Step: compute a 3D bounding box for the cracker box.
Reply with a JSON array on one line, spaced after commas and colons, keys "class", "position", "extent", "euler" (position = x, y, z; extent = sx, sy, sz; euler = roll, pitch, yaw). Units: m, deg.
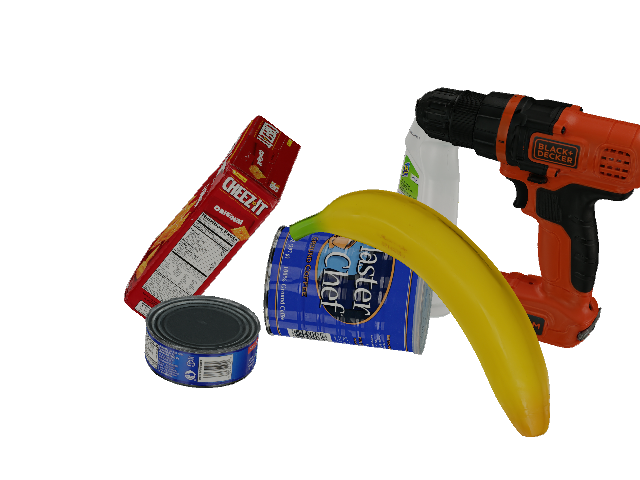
[{"class": "cracker box", "position": [-0.121, -0.021, 1.191], "extent": [0.072, 0.214, 0.164], "euler": [36, 24, -10]}]

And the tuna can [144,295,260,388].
[{"class": "tuna can", "position": [-0.089, 0.076, 0.804], "extent": [0.086, 0.034, 0.086], "euler": [6, 24, -3]}]

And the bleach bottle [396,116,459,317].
[{"class": "bleach bottle", "position": [0.125, -0.043, 1.241], "extent": [0.068, 0.251, 0.103], "euler": [-2, 22, -22]}]

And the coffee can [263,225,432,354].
[{"class": "coffee can", "position": [0.028, 0.044, 0.970], "extent": [0.140, 0.103, 0.102], "euler": [6, 1, 10]}]

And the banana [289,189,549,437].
[{"class": "banana", "position": [0.072, 0.028, 0.632], "extent": [0.198, 0.070, 0.037], "euler": [41, 25, 20]}]

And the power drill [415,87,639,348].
[{"class": "power drill", "position": [0.154, -0.020, 0.818], "extent": [0.185, 0.188, 0.057], "euler": [17, 34, 26]}]
